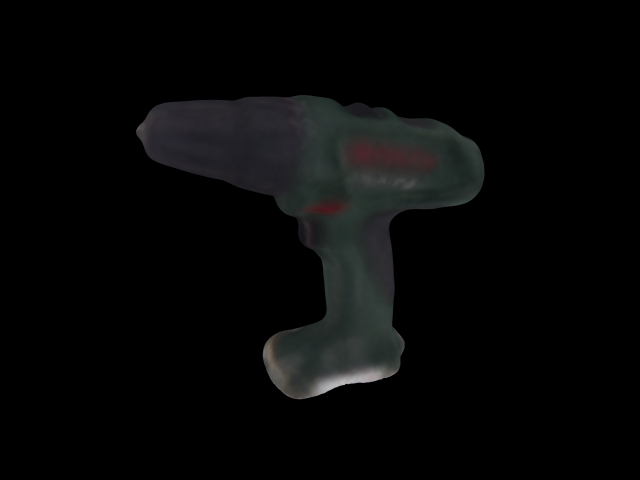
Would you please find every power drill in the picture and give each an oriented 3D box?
[{"bbox_3d":[0.004,0.001,0.400,0.230,0.208,0.075,-10,28,-20],"label":"power drill"}]
